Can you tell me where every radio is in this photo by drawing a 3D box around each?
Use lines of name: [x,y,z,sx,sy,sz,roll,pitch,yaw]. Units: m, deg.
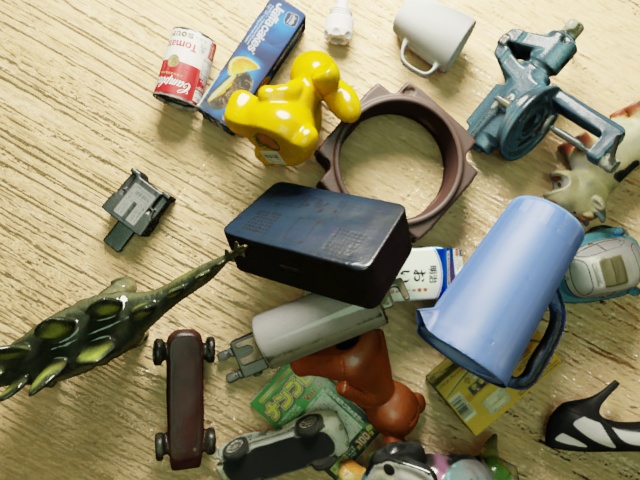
radio: [-0.001,-0.002,0.714,0.230,0.073,0.131,14,47,32]

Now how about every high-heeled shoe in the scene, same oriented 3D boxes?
high-heeled shoe: [0.464,0.321,0.803,0.249,0.086,0.145,42,92,3]

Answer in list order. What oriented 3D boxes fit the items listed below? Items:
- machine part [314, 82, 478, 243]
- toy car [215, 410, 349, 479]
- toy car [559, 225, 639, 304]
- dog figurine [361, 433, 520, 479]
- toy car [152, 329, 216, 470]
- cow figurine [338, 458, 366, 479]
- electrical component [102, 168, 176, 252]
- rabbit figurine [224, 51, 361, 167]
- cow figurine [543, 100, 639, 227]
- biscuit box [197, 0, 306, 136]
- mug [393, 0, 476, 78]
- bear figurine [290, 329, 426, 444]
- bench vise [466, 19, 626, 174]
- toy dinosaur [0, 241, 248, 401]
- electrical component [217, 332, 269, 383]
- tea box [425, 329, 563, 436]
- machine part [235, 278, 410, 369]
machine part: [0.109,-0.110,0.787,0.201,0.087,0.201,42,88,-3]
toy car: [-0.056,0.307,0.783,0.202,0.056,0.073,-21,102,9]
toy car: [0.409,0.038,0.789,0.162,0.103,0.109,-13,89,-4]
dog figurine: [0.181,0.329,0.743,0.192,0.219,0.108,21,103,31]
toy car: [-0.199,0.231,0.789,0.089,0.053,0.202,-1,90,-20]
cow figurine: [0.092,0.390,0.793,0.167,0.068,0.098,25,96,-3]
electrical component: [-0.278,-0.038,0.790,0.075,0.048,0.119,41,87,-1]
rabbit figurine: [-0.027,-0.198,0.740,0.121,0.163,0.173,46,61,-35]
cow figurine: [0.420,-0.106,0.802,0.195,0.085,0.127,-33,85,-3]
biscuit box: [-0.098,-0.255,0.790,0.059,0.063,0.202,33,89,-2]
mug: [0.157,-0.300,0.797,0.107,0.081,0.109,35,94,9]
bear figurine: [0.066,0.206,0.783,0.120,0.132,0.195,-52,126,-34]
bench vise: [0.332,-0.187,0.757,0.223,0.128,0.241,-45,58,5]
toy dinosaur: [-0.296,0.120,0.715,0.471,0.198,0.105,-32,94,0]
electrical component: [-0.104,0.174,0.808,0.094,0.021,0.063,-24,91,-3]
tea box: [0.255,0.192,0.798,0.169,0.068,0.098,-38,91,-3]
machine part: [0.000,0.105,0.715,0.243,0.079,0.079,-23,91,6]
